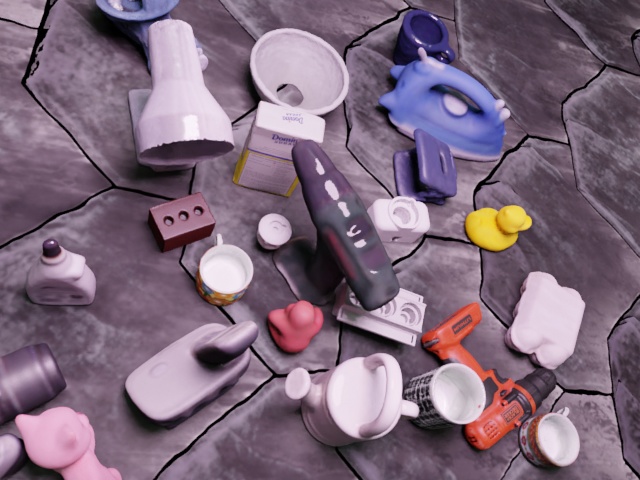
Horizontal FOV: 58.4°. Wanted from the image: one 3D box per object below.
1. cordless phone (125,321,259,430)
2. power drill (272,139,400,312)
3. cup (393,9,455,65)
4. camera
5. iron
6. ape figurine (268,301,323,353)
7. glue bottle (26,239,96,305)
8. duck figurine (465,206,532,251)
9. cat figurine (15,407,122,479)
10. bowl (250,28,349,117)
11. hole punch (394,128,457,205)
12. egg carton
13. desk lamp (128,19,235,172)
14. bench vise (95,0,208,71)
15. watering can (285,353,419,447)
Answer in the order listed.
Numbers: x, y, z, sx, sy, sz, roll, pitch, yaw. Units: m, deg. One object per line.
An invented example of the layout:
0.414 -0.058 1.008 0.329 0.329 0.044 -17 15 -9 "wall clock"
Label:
-0.145 0.146 0.668 0.148 0.185 0.094 -36 83 -29 "cordless phone"
0.007 0.003 0.773 0.076 0.208 0.229 -31 81 -28 "power drill"
0.187 -0.351 1.058 0.118 0.094 0.092 41 60 0 "cup"
-0.350 0.181 0.625 0.137 0.100 0.143 -25 78 -27 "camera"
0.241 -0.235 1.001 0.258 0.141 0.119 25 62 -9 "iron"
-0.030 0.110 0.780 0.078 0.092 0.076 19 63 -11 "ape figurine"
-0.303 0.036 0.664 0.078 0.173 0.037 5 66 -18 "glue bottle"
0.306 -0.029 0.968 0.105 0.086 0.077 8 65 -17 "duck figurine"
-0.271 0.234 0.622 0.067 0.117 0.128 -33 82 -29 "cat figurine"
-0.041 -0.259 0.945 0.168 0.074 0.167 8 65 -17 "bowl"
0.187 -0.124 0.962 0.101 0.091 0.108 4 67 -19 "hole punch"
0.365 0.130 0.931 0.107 0.069 0.150 31 61 -5 "egg carton"
-0.198 -0.172 0.770 0.118 0.213 0.203 -8 71 -23 "desk lamp"
-0.231 -0.349 0.830 0.207 0.219 0.121 31 61 -5 "bench vise"
0.043 0.199 0.710 0.173 0.193 0.101 -6 70 -22 "watering can"
